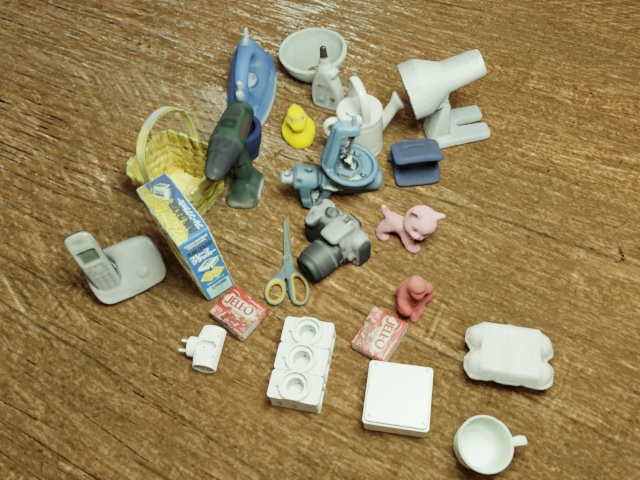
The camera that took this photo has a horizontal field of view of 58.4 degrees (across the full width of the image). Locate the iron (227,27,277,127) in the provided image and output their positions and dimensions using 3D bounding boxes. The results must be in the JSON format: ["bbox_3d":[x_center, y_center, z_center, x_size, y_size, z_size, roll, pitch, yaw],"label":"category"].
[{"bbox_3d":[-0.172,-0.368,1.345,0.118,0.141,0.258,-1,58,5],"label":"iron"}]

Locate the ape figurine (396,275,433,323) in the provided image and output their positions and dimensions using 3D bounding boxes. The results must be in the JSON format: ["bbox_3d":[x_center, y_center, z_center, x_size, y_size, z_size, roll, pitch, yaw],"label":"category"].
[{"bbox_3d":[0.174,0.098,1.054,0.078,0.092,0.076,-22,59,-8],"label":"ape figurine"}]

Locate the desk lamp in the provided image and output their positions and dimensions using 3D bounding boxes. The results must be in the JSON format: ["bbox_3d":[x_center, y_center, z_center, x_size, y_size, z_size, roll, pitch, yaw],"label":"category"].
[{"bbox_3d":[0.265,-0.304,1.223,0.203,0.214,0.118,-12,58,-2],"label":"desk lamp"}]

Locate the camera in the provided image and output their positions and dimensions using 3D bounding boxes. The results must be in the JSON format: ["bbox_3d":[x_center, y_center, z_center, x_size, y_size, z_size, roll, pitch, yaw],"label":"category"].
[{"bbox_3d":[0.010,0.004,1.122,0.137,0.101,0.143,-39,63,-18],"label":"camera"}]

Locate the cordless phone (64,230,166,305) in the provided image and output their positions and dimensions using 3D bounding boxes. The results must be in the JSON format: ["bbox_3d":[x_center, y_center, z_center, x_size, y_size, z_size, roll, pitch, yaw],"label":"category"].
[{"bbox_3d":[-0.389,0.032,1.092,0.148,0.185,0.094,-28,60,-11],"label":"cordless phone"}]

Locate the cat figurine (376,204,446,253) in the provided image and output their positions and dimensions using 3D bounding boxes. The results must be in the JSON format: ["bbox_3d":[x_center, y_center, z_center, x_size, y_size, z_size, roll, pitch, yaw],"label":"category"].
[{"bbox_3d":[0.175,-0.037,1.122,0.127,0.118,0.067,21,63,17],"label":"cat figurine"}]

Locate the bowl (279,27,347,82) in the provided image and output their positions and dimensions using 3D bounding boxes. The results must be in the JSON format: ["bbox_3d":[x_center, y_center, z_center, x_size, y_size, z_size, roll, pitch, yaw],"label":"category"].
[{"bbox_3d":[-0.015,-0.444,1.417,0.167,0.075,0.167,-2,58,4],"label":"bowl"}]

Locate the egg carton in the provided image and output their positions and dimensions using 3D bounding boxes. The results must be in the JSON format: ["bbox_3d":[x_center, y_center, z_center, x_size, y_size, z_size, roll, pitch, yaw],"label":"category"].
[{"bbox_3d":[0.325,0.201,0.990,0.150,0.069,0.107,7,59,9],"label":"egg carton"}]

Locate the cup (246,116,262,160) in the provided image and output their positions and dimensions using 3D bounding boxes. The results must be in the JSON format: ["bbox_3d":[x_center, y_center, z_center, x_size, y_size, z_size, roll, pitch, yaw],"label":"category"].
[{"bbox_3d":[-0.178,-0.230,1.288,0.092,0.095,0.117,-35,61,-15],"label":"cup"}]

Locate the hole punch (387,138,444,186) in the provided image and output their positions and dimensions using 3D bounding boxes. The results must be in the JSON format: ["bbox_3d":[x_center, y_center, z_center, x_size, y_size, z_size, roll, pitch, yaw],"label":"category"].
[{"bbox_3d":[0.203,-0.179,1.224,0.108,0.091,0.101,-7,58,1],"label":"hole punch"}]

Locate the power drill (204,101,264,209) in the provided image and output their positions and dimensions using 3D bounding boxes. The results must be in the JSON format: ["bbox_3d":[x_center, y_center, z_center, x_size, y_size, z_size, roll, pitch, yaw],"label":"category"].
[{"bbox_3d":[-0.174,-0.161,1.177,0.075,0.209,0.229,3,59,7],"label":"power drill"}]

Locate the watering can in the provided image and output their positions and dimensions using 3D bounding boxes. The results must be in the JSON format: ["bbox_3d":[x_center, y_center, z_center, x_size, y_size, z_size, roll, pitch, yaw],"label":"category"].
[{"bbox_3d":[0.092,-0.272,1.230,0.173,0.194,0.100,-35,61,-16],"label":"watering can"}]

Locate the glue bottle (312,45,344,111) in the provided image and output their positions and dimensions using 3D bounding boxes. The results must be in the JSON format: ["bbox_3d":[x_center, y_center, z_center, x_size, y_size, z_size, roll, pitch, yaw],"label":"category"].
[{"bbox_3d":[0.015,-0.373,1.312,0.078,0.173,0.037,22,63,18],"label":"glue bottle"}]

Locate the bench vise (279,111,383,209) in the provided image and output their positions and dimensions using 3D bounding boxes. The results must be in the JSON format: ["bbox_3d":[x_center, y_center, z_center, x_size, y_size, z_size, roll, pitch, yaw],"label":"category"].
[{"bbox_3d":[0.026,-0.150,1.145,0.207,0.220,0.121,-27,59,-11],"label":"bench vise"}]

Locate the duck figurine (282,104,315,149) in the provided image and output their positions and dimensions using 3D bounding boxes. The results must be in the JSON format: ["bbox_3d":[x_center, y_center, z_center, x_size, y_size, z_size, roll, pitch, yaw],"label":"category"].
[{"bbox_3d":[-0.053,-0.273,1.308,0.077,0.086,0.104,-11,58,-1],"label":"duck figurine"}]
